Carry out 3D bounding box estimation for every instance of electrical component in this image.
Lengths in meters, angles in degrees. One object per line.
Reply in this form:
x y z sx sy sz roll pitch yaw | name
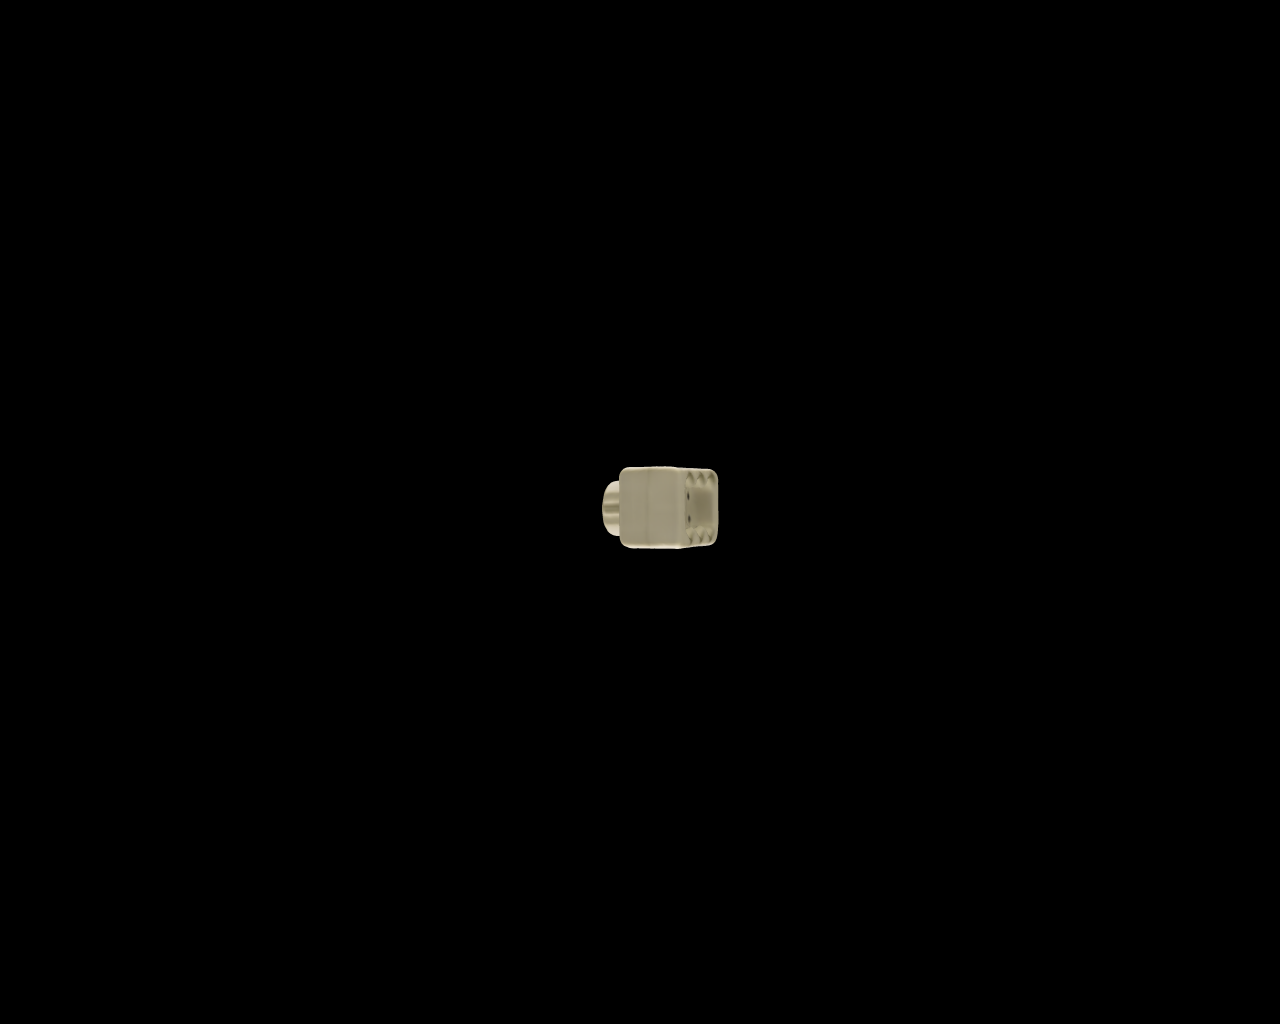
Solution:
0.001 -0.003 0.650 0.077 0.047 0.066 0 0 24 | electrical component
